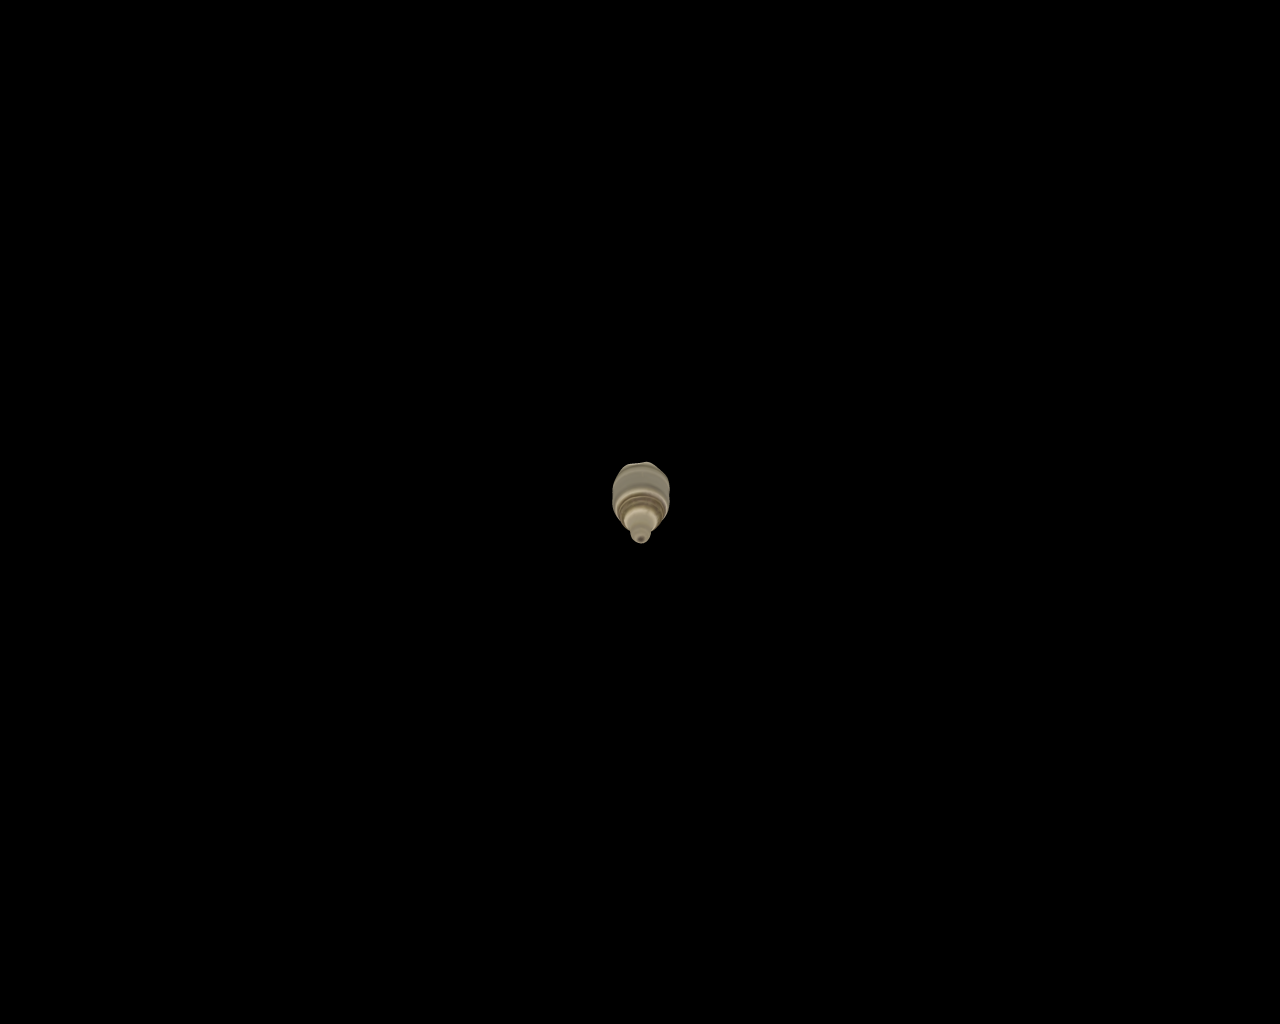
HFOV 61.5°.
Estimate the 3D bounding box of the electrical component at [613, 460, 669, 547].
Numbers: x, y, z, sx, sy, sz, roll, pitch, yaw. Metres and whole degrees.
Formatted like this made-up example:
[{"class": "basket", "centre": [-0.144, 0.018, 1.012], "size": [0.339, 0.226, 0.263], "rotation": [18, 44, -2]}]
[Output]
[{"class": "electrical component", "centre": [0.001, -0.003, 0.650], "size": [0.035, 0.035, 0.061], "rotation": [0, 38, 0]}]
